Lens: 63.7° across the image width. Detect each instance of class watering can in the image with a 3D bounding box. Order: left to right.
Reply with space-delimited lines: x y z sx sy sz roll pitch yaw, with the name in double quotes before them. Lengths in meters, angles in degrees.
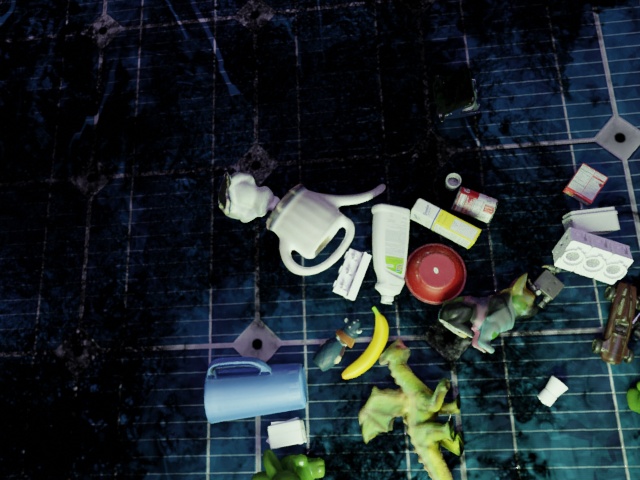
"watering can" 0.004 -0.069 1.381 0.225 0.102 0.352 36 71 9

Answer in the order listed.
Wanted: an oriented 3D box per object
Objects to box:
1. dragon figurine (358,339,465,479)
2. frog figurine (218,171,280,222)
"dragon figurine" 0.213 0.448 1.240 0.242 0.121 0.416 -4 73 23
"frog figurine" -0.195 -0.118 1.426 0.159 0.120 0.140 3 65 -29
